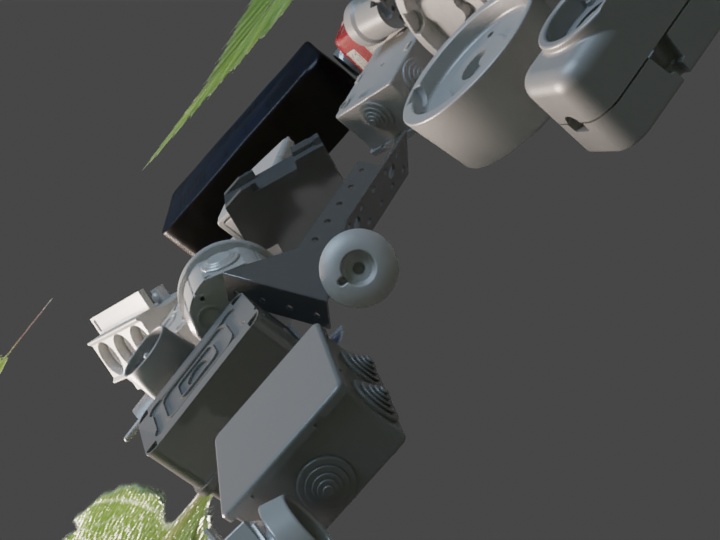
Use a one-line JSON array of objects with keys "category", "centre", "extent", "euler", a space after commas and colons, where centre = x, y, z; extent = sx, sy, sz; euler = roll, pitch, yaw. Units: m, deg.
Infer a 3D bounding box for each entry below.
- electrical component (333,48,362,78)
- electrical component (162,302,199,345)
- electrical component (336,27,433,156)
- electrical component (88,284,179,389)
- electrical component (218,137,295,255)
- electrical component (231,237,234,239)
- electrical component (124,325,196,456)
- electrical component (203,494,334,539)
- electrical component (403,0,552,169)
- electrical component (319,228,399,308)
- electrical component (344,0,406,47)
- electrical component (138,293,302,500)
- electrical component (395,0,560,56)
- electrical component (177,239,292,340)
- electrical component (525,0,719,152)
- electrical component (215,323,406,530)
[{"category": "electrical component", "centre": [0.013, -0.226, 1.034], "extent": [0.077, 0.044, 0.079], "euler": [-50, 0, 3]}, {"category": "electrical component", "centre": [-0.118, 0.043, 0.844], "extent": [0.080, 0.051, 0.080], "euler": [-44, 20, 20]}, {"category": "electrical component", "centre": [0.035, -0.148, 0.851], "extent": [0.100, 0.048, 0.099], "euler": [-22, 34, 56]}, {"category": "electrical component", "centre": [-0.185, 0.057, 0.953], "extent": [0.063, 0.078, 0.121], "euler": [-37, 8, -34]}, {"category": "electrical component", "centre": [-0.064, -0.058, 0.890], "extent": [0.096, 0.062, 0.061], "euler": [-38, 23, 35]}, {"category": "electrical component", "centre": [-0.110, -0.007, 0.939], "extent": [0.065, 0.044, 0.044], "euler": [-36, 23, 26]}, {"category": "electrical component", "centre": [-0.130, 0.091, 0.742], "extent": [0.079, 0.077, 0.044], "euler": [-53, 19, -3]}, {"category": "electrical component", "centre": [-0.041, 0.136, 0.488], "extent": [0.055, 0.066, 0.048], "euler": [-44, -17, -1]}, {"category": "electrical component", "centre": [0.084, -0.110, 0.643], "extent": [0.108, 0.060, 0.108], "euler": [-44, 20, 20]}, {"category": "electrical component", "centre": [0.000, 0.000, 0.668], "extent": [0.048, 0.048, 0.062], "euler": [-52, -3, -1]}, {"category": "electrical component", "centre": [0.015, -0.203, 0.856], "extent": [0.046, 0.040, 0.040], "euler": [-8, 47, 58]}, {"category": "electrical component", "centre": [-0.082, 0.079, 0.682], "extent": [0.113, 0.057, 0.078], "euler": [-52, 19, -2]}, {"category": "electrical component", "centre": [0.083, -0.186, 0.724], "extent": [0.060, 0.108, 0.108], "euler": [-51, 17, -19]}, {"category": "electrical component", "centre": [-0.089, 0.022, 0.775], "extent": [0.080, 0.080, 0.051], "euler": [-50, 24, 5]}, {"category": "electrical component", "centre": [0.131, -0.115, 0.545], "extent": [0.095, 0.059, 0.054], "euler": [-54, 19, -8]}, {"category": "electrical component", "centre": [-0.027, 0.087, 0.554], "extent": [0.099, 0.048, 0.099], "euler": [-49, 19, 7]}]
